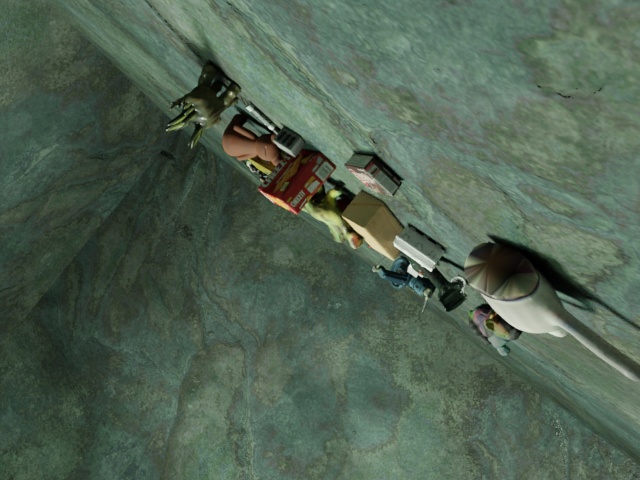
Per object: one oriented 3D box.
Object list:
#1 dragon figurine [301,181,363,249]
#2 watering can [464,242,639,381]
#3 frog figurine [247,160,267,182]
[{"bbox_3d":[0.005,-0.080,1.593,0.123,0.238,0.415,-35,34,-13],"label":"dragon figurine"},{"bbox_3d":[0.396,0.117,0.934,0.221,0.104,0.351,41,-5,-34],"label":"watering can"},{"bbox_3d":[-0.159,-0.268,1.776,0.138,0.120,0.162,27,29,17],"label":"frog figurine"}]
